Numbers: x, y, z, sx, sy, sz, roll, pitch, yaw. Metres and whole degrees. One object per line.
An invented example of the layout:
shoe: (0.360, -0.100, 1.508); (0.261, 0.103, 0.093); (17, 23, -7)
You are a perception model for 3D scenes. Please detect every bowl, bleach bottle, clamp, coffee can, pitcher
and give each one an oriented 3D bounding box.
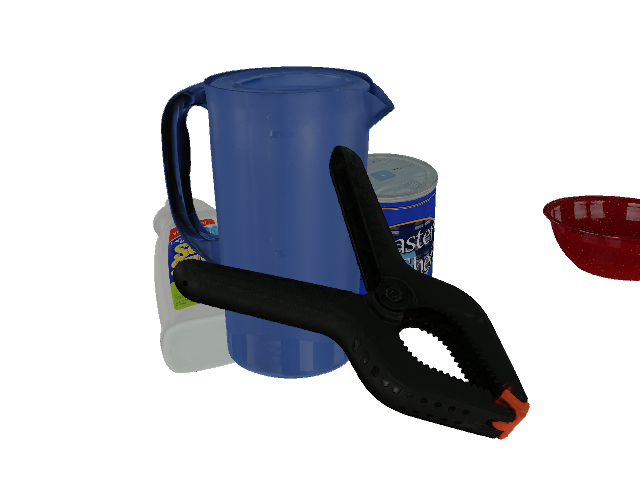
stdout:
bowl: (0.304, 0.000, 1.075); (0.162, 0.055, 0.162); (2, 17, -1)
bleach bottle: (-0.135, 0.028, 1.117); (0.102, 0.068, 0.251); (-11, 37, -12)
clamp: (0.027, 0.043, 0.628); (0.164, 0.210, 0.036); (-32, -21, -35)
coffee can: (0.060, -0.001, 1.036); (0.103, 0.140, 0.103); (0, 27, 0)
pitcher: (-0.035, -0.018, 0.867); (0.144, 0.243, 0.149); (-11, 20, -31)
